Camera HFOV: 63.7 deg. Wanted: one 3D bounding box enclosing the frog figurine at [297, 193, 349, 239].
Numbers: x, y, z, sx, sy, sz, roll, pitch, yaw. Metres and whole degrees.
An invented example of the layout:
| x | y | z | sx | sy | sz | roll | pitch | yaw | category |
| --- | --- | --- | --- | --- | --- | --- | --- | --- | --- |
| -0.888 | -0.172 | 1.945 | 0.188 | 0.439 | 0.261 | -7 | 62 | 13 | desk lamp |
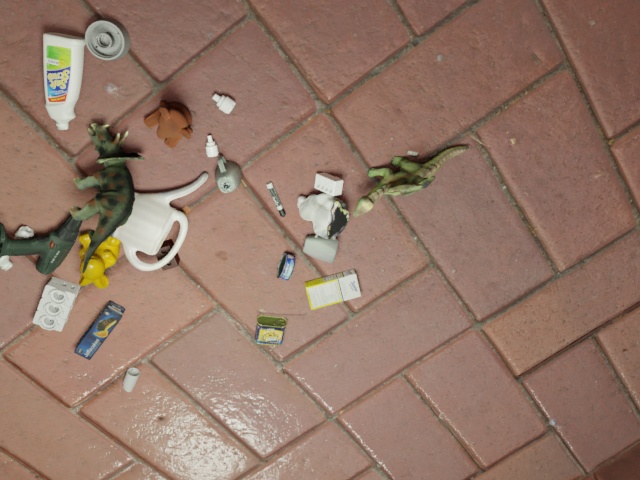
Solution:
| x | y | z | sx | sy | sz | roll | pitch | yaw | category |
| --- | --- | --- | --- | --- | --- | --- | --- | --- | --- |
| 0.005 | -0.080 | 1.591 | 0.124 | 0.160 | 0.135 | -19 | 119 | -41 | frog figurine |

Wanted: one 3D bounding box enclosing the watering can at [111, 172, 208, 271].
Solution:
| x | y | z | sx | sy | sz | roll | pitch | yaw | category |
| --- | --- | --- | --- | --- | --- | --- | --- | --- | --- |
| -0.492 | -0.082 | 1.535 | 0.223 | 0.104 | 0.348 | 26 | 89 | -10 | watering can |

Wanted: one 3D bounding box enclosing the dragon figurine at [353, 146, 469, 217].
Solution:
| x | y | z | sx | sy | sz | roll | pitch | yaw | category |
| --- | --- | --- | --- | --- | --- | --- | --- | --- | --- |
| 0.277 | -0.177 | 1.518 | 0.409 | 0.247 | 0.120 | -25 | 110 | 6 | dragon figurine |
